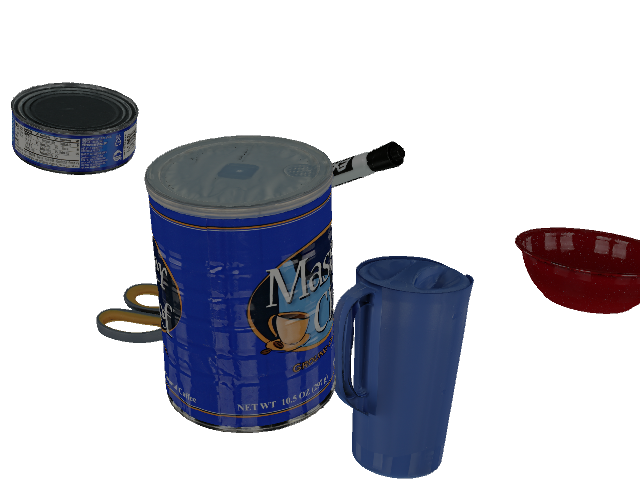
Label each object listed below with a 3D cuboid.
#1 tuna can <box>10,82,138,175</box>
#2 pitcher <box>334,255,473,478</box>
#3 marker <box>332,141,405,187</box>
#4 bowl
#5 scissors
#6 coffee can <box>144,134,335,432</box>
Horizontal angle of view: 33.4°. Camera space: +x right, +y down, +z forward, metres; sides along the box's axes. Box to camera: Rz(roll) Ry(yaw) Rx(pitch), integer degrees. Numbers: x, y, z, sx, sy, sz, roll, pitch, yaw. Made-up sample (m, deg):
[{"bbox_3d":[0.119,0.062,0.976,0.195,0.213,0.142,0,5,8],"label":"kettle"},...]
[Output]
[{"bbox_3d":[-0.170,-0.078,0.740,0.086,0.034,0.086,7,29,-4],"label":"tuna can"},{"bbox_3d":[0.089,0.148,1.231,0.149,0.243,0.145,6,16,6],"label":"pitcher"},{"bbox_3d":[0.017,-0.052,0.817,0.020,0.020,0.121,0,-11,-45],"label":"marker"},{"bbox_3d":[0.278,0.034,1.097,0.162,0.055,0.162,4,17,-1],"label":"bowl"},{"bbox_3d":[-0.114,0.076,1.039,0.201,0.016,0.096,3,32,-2],"label":"scissors"},{"bbox_3d":[-0.043,0.023,0.611,0.103,0.140,0.103,-1,26,0],"label":"coffee can"}]
